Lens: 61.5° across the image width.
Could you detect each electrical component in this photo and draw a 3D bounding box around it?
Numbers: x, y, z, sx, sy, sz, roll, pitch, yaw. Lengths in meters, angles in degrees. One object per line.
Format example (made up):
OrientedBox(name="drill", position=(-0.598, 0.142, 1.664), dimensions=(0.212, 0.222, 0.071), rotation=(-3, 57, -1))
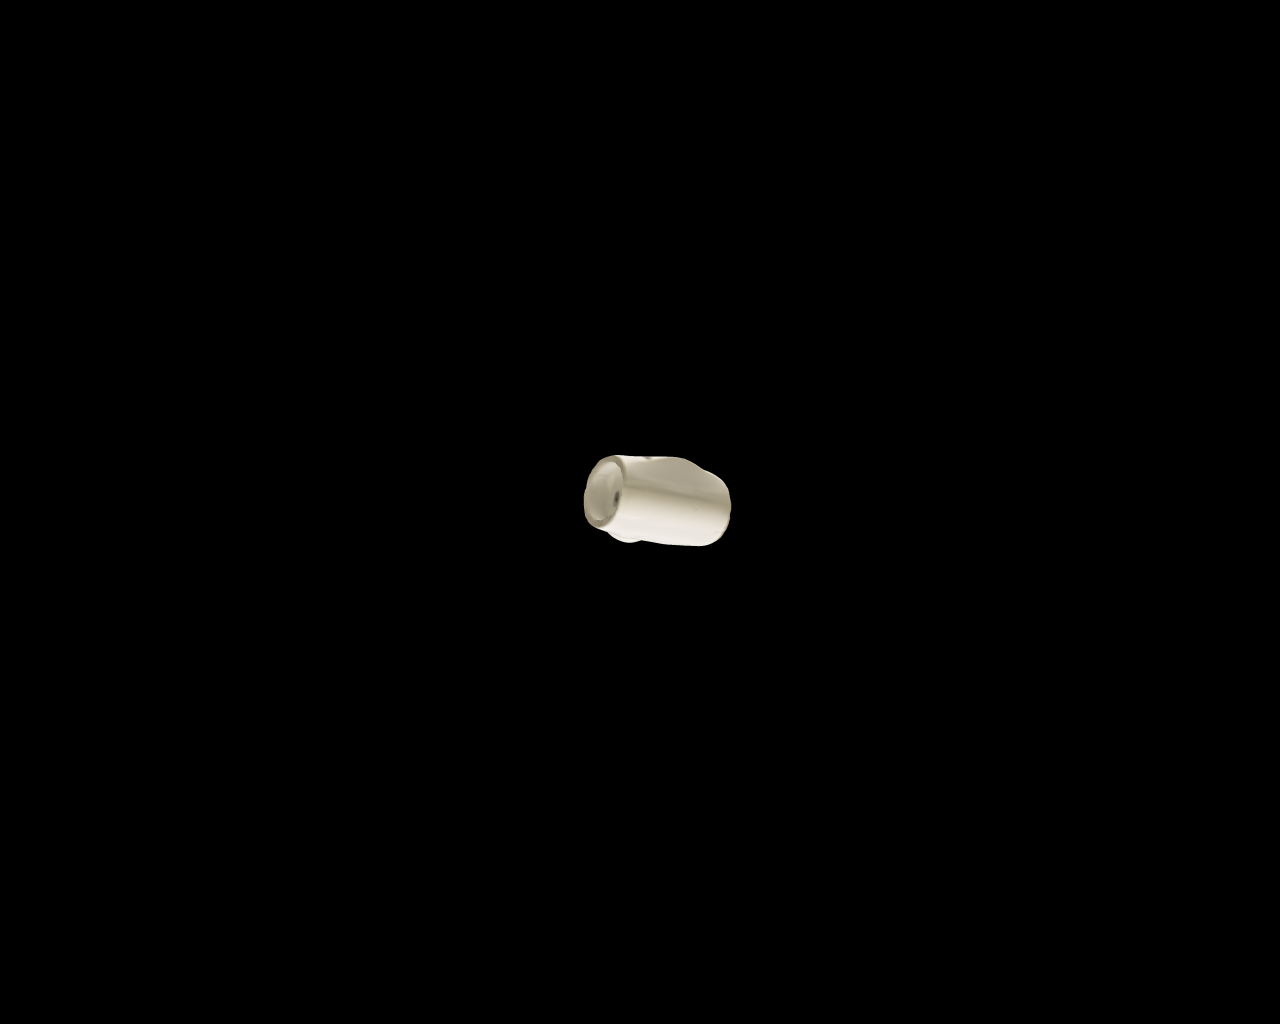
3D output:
OrientedBox(name="electrical component", position=(0.001, -0.003, 0.650), dimensions=(0.077, 0.043, 0.079), rotation=(10, -18, -33))
